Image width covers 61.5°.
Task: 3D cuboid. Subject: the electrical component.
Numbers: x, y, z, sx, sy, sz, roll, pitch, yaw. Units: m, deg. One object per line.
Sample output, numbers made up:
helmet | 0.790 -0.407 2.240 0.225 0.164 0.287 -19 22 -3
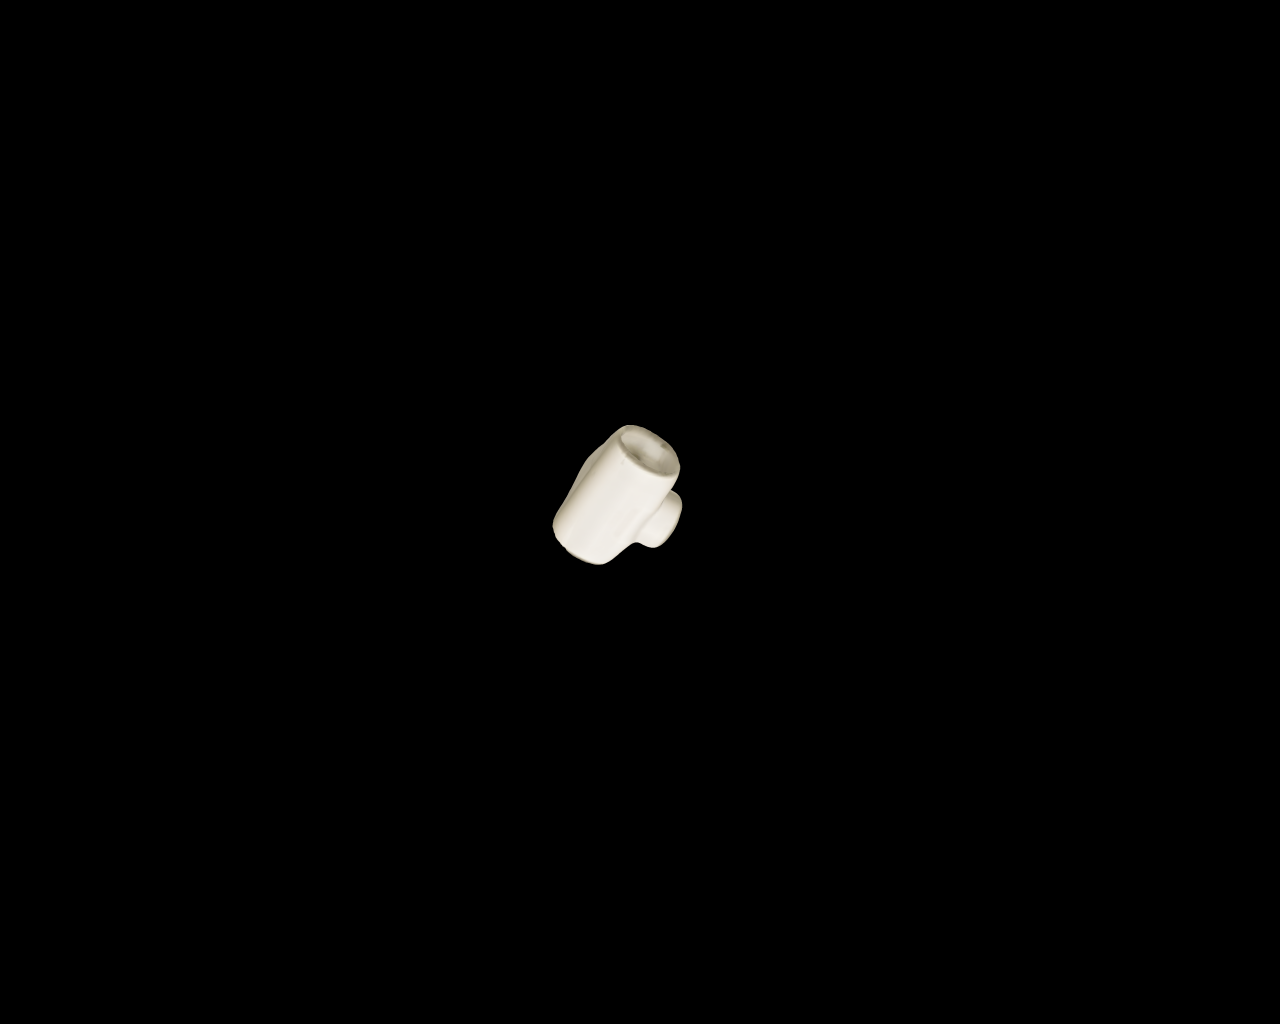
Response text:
electrical component | 0.001 -0.003 0.650 0.079 0.077 0.043 27 32 -18
